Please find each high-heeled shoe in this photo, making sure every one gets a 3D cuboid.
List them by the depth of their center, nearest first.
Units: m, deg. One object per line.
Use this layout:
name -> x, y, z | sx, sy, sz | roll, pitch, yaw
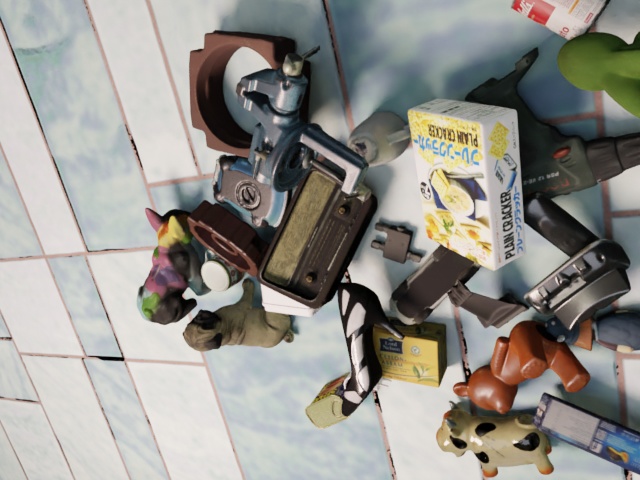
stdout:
high-heeled shoe -> 0.050, 0.196, 0.951 | 0.145, 0.086, 0.248 | 35, 117, 17

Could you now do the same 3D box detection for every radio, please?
radio -> -0.002, -0.003, 0.931 | 0.131, 0.073, 0.229 | 28, 101, 14

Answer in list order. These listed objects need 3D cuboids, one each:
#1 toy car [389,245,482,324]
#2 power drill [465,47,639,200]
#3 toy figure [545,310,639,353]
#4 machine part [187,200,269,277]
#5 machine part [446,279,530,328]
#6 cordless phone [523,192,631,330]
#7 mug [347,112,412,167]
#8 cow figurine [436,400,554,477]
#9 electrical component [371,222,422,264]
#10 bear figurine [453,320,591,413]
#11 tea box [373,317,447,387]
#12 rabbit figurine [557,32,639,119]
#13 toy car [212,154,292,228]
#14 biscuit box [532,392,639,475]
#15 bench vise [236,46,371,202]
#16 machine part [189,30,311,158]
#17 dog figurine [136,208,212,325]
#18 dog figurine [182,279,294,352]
toy car -> 0.195, 0.070, 0.915 | 0.073, 0.056, 0.201 | 46, 123, 10
power drill -> 0.317, -0.158, 0.746 | 0.232, 0.086, 0.207 | -28, 104, 36
toy figure -> 0.428, 0.139, 0.818 | 0.155, 0.064, 0.057 | -3, 116, 28
machine part -> -0.171, -0.003, 1.022 | 0.179, 0.056, 0.179 | 33, 162, 12
machine part -> 0.267, 0.106, 0.870 | 0.139, 0.039, 0.084 | 25, 136, -28
cordless phone -> 0.338, 0.028, 0.783 | 0.184, 0.089, 0.146 | 38, 124, -5
mug -> 0.096, -0.152, 0.838 | 0.110, 0.107, 0.080 | -5, 110, 31
cow figurine -> 0.302, 0.352, 0.962 | 0.195, 0.085, 0.127 | -15, 103, 28
electrical component -> 0.136, 0.006, 0.936 | 0.094, 0.021, 0.063 | 20, 118, 19
bear figurine -> 0.316, 0.228, 0.879 | 0.120, 0.132, 0.195 | 23, 117, -15
tea box -> 0.143, 0.200, 0.989 | 0.170, 0.068, 0.098 | 3, 112, 27
rabbit figurine -> 0.373, -0.196, 0.636 | 0.170, 0.159, 0.121 | 7, 123, 8
toy car -> -0.111, -0.097, 0.971 | 0.162, 0.103, 0.109 | 24, 117, 21
biscuit box -> 0.453, 0.315, 0.860 | 0.203, 0.062, 0.059 | 22, 87, 11
bench vise -> -0.017, -0.147, 0.796 | 0.241, 0.129, 0.223 | 36, 123, 16
machine part -> -0.120, -0.249, 0.923 | 0.201, 0.087, 0.201 | 14, 115, 21
dog figurine -> -0.314, 0.042, 1.100 | 0.109, 0.191, 0.218 | 16, 133, 28
dog figurine -> -0.156, 0.185, 1.065 | 0.172, 0.190, 0.121 | 22, 120, 16
